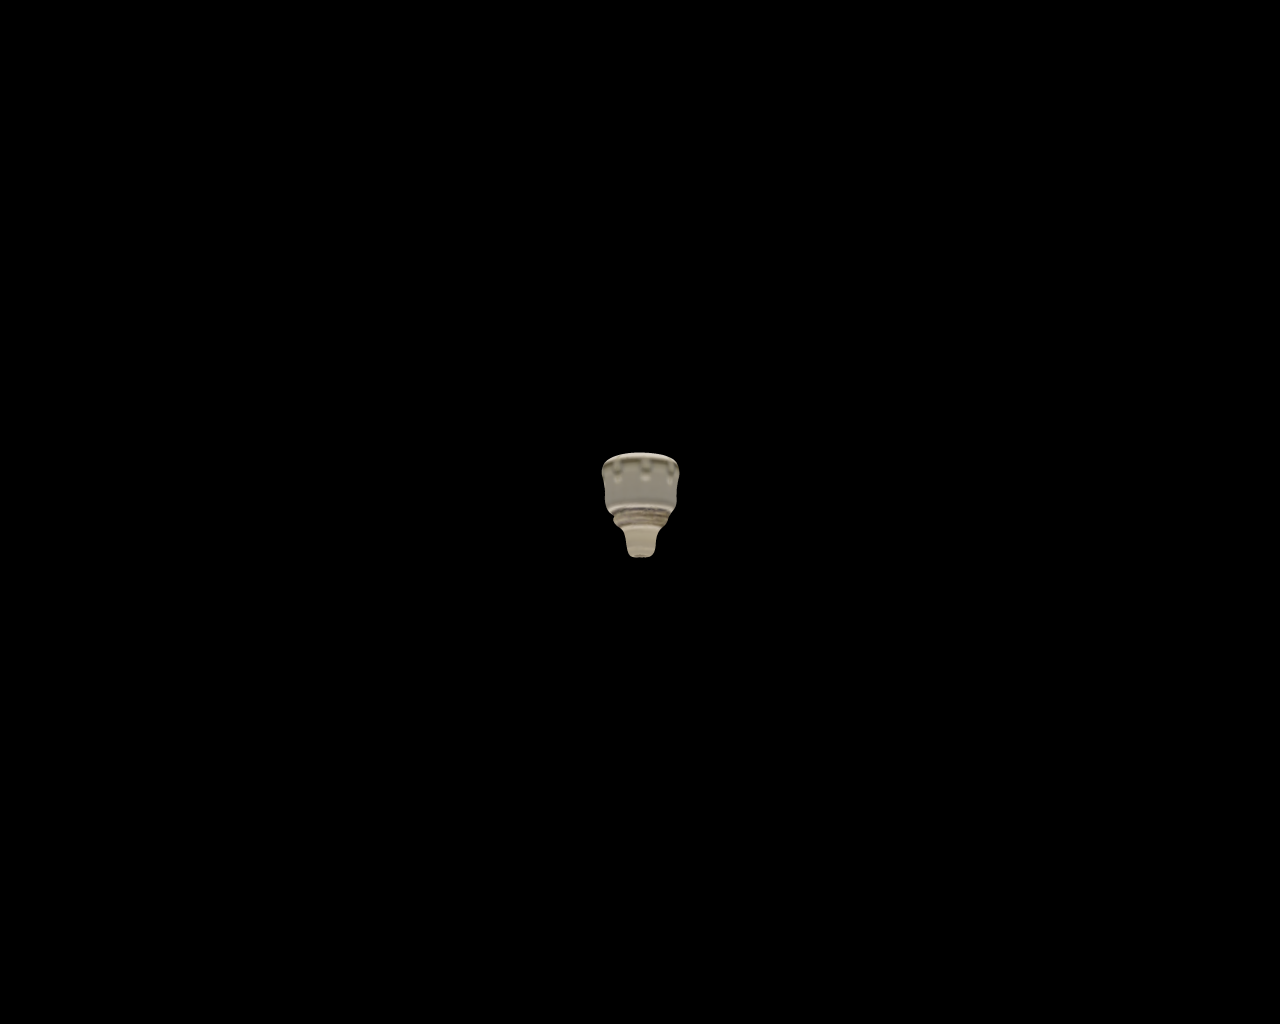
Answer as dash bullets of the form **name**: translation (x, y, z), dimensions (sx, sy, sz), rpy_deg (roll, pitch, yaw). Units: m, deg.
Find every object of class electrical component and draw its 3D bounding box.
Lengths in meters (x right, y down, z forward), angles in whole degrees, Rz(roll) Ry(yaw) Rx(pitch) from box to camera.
- **electrical component**: translation (0.001, -0.003, 0.650), dimensions (0.048, 0.062, 0.048), rpy_deg (0, -10, 0)
